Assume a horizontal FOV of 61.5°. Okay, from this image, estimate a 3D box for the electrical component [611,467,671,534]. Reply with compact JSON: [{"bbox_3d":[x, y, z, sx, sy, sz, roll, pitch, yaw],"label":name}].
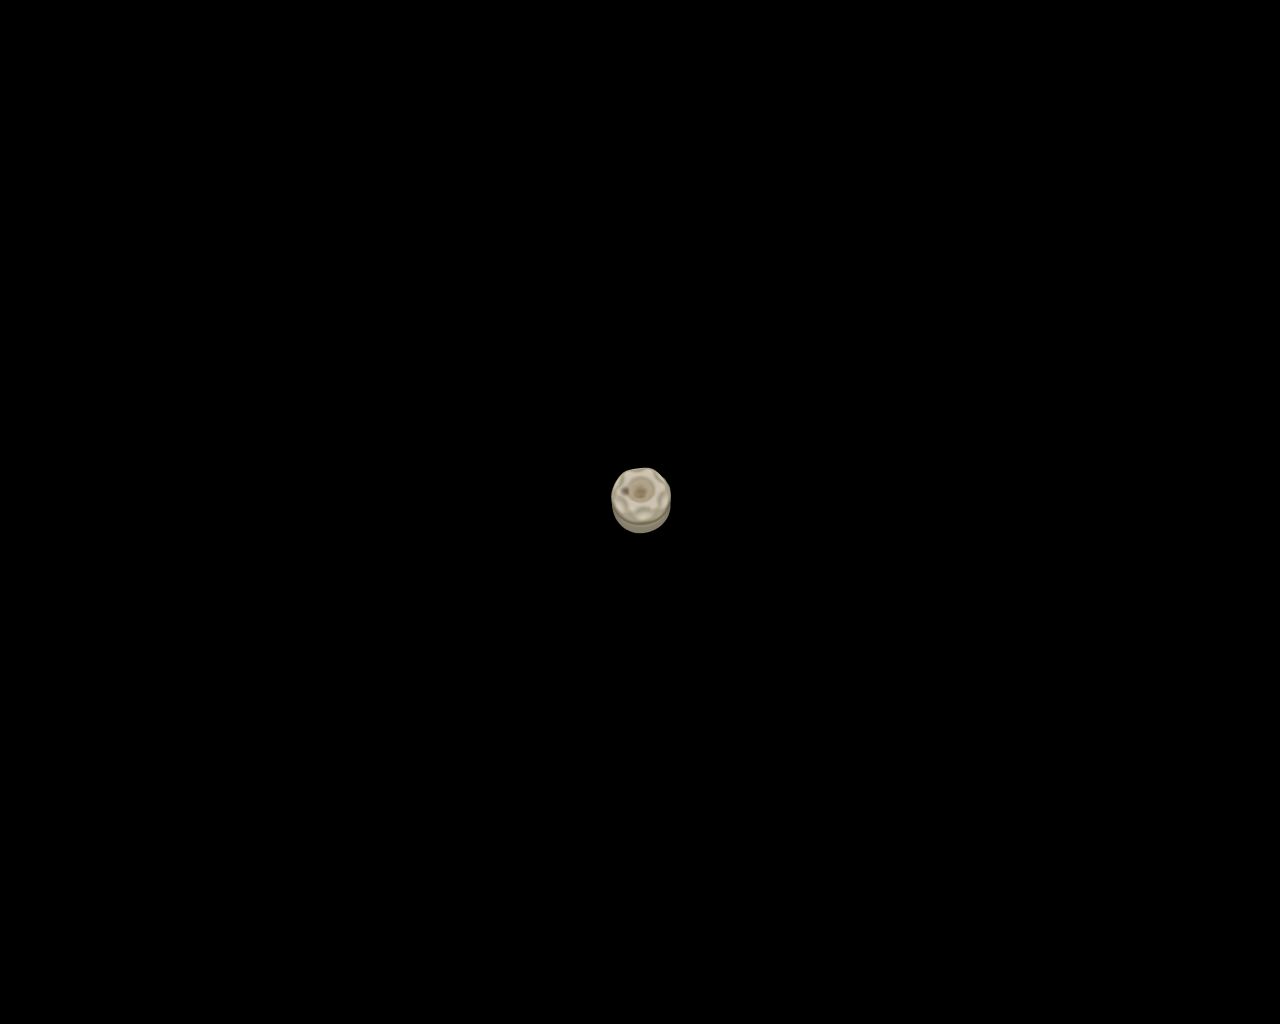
[{"bbox_3d":[0.001,-0.003,0.650,0.035,0.035,0.061,0,-21,0],"label":"electrical component"}]
